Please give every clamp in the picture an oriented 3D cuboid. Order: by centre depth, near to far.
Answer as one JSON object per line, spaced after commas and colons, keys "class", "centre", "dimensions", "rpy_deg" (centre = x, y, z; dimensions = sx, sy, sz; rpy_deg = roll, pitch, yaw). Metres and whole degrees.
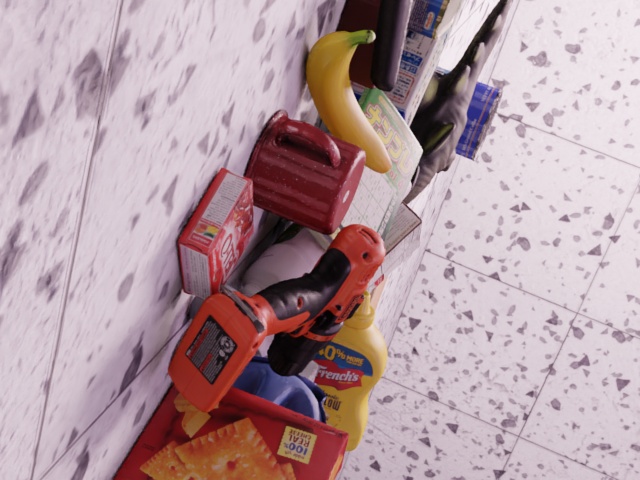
{"class": "clamp", "centre": [0.086, -0.253, 0.931], "dimensions": [0.164, 0.036, 0.210], "rpy_deg": [-44, 142, -23]}

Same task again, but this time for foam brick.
{"class": "foam brick", "centre": [0.045, -0.191, 1.015], "dimensions": [0.051, 0.053, 0.078], "rpy_deg": [-42, 154, -67]}

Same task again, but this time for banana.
{"class": "banana", "centre": [0.023, -0.125, 0.963], "dimensions": [0.037, 0.070, 0.198], "rpy_deg": [-51, 155, -19]}

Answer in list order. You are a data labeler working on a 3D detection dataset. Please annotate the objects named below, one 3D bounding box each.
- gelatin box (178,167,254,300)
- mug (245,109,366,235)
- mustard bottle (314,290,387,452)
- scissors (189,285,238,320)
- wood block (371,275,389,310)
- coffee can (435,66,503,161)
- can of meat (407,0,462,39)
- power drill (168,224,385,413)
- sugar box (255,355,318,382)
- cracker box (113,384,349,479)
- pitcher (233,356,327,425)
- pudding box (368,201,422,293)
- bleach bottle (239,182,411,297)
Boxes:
{"class": "gelatin box", "centre": [-0.079, -0.001, 0.827], "dimensions": [0.089, 0.030, 0.073], "rpy_deg": [95, 20, -61]}
{"class": "mug", "centre": [-0.011, -0.061, 0.910], "dimensions": [0.117, 0.081, 0.093], "rpy_deg": [98, 18, -58]}
{"class": "mustard bottle", "centre": [0.022, 0.137, 1.170], "dimensions": [0.058, 0.096, 0.192], "rpy_deg": [-50, 159, -61]}
{"class": "scissors", "centre": [-0.072, 0.093, 0.969], "dimensions": [0.096, 0.016, 0.201], "rpy_deg": [-57, 152, -3]}
{"class": "wood block", "centre": [0.024, 0.096, 1.459], "dimensions": [0.090, 0.091, 0.206], "rpy_deg": [-42, 153, -68]}
{"class": "coffee can", "centre": [0.161, -0.178, 1.429], "dimensions": [0.102, 0.140, 0.103], "rpy_deg": [23, 89, -81]}
{"class": "can of meat", "centre": [0.095, -0.245, 1.068], "dimensions": [0.102, 0.084, 0.057], "rpy_deg": [-51, 162, -59]}
{"class": "power drill", "centre": [-0.040, 0.076, 0.904], "dimensions": [0.187, 0.057, 0.185], "rpy_deg": [-25, 153, -50]}
{"class": "sugar box", "centre": [-0.065, 0.187, 1.159], "dimensions": [0.048, 0.093, 0.176], "rpy_deg": [-56, 166, -53]}
{"class": "cracker box", "centre": [-0.091, 0.228, 0.889], "dimensions": [0.072, 0.164, 0.213], "rpy_deg": [98, 17, -49]}
{"class": "pitcher", "centre": [-0.093, 0.243, 1.085], "dimensions": [0.145, 0.149, 0.243], "rpy_deg": [-80, -174, -46]}
{"class": "pudding box", "centre": [0.063, 0.017, 1.195], "dimensions": [0.113, 0.039, 0.090], "rpy_deg": [-44, 164, -11]}
{"class": "bleach bottle", "centre": [-0.007, 0.001, 1.083], "dimensions": [0.103, 0.068, 0.250], "rpy_deg": [-33, -172, 48]}
